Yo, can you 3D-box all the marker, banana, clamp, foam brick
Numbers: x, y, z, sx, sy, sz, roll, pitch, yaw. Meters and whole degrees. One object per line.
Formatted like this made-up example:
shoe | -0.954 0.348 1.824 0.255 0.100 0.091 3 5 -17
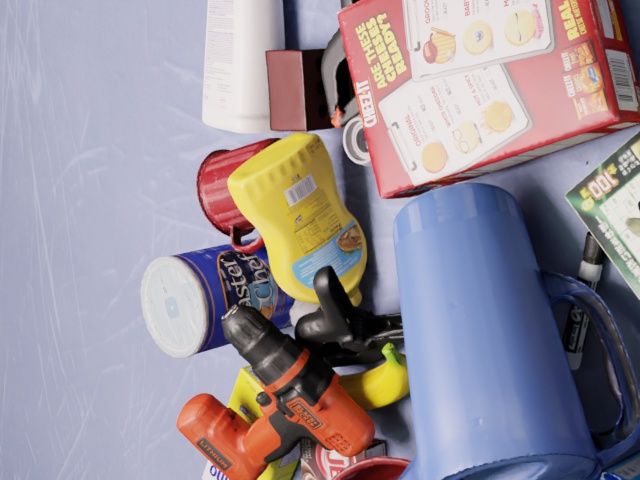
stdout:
marker | 0.212 0.047 0.857 0.020 0.020 0.121 26 117 40
banana | 0.037 0.137 1.032 0.069 0.037 0.198 42 143 -14
clamp | 0.037 -0.187 0.969 0.120 0.039 0.172 46 125 29
foam brick | -0.015 -0.145 1.024 0.051 0.052 0.078 6 104 45
clamp | 0.027 0.078 0.981 0.210 0.164 0.036 -30 46 53

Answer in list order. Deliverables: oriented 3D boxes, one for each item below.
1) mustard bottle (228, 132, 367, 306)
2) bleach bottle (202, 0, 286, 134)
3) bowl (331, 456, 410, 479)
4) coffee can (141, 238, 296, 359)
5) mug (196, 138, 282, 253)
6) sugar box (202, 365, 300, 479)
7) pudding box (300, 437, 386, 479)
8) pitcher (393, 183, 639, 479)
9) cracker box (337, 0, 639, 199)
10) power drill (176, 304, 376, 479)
mustard bottle | -0.007 0.001 1.008 0.058 0.096 0.191 14 135 56
bleach bottle | -0.072 -0.235 1.051 0.103 0.067 0.251 20 112 54
bowl | 0.077 0.273 0.999 0.162 0.055 0.162 3 98 20
coffee can | -0.096 0.055 1.088 0.103 0.140 0.103 13 108 44
mug | -0.064 -0.044 1.064 0.082 0.093 0.117 -14 61 42
sugar box | -0.069 0.227 1.169 0.093 0.048 0.176 41 125 31
pudding box | 0.026 0.253 1.082 0.090 0.039 0.113 2 101 45
pitcher | 0.136 0.078 0.830 0.145 0.149 0.243 130 140 -51
cracker box | 0.131 -0.138 0.836 0.214 0.071 0.164 -17 82 38
power drill | -0.061 0.159 1.038 0.184 0.057 0.188 47 135 -8
